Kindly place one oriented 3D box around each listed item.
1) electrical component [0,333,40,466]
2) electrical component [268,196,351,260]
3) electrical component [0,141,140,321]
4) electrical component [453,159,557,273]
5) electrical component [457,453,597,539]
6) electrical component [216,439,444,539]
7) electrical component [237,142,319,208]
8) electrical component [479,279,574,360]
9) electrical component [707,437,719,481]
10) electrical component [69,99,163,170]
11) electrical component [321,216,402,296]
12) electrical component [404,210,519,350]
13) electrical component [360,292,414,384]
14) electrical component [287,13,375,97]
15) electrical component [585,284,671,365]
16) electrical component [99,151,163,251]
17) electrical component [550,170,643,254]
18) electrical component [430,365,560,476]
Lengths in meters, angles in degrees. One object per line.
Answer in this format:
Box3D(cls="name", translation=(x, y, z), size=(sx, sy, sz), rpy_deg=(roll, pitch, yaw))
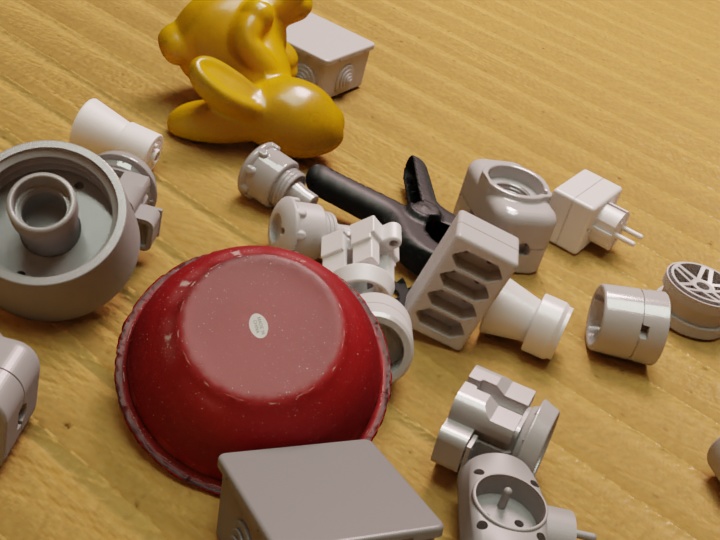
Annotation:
Box3D(cls="electrical component", translation=(-0.223, 0.060, 0.569), size=(0.095, 0.053, 0.059), rpy_deg=(15, 32, -2))
Box3D(cls="electrical component", translation=(-0.034, -0.028, 0.797), size=(0.062, 0.048, 0.048), rpy_deg=(7, 33, -27))
Box3D(cls="electrical component", translation=(-0.193, -0.029, 0.666), size=(0.108, 0.060, 0.108), rpy_deg=(3, 67, -6))
Box3D(cls="electrical component", translation=(0.119, -0.049, 0.882), size=(0.054, 0.059, 0.095), rpy_deg=(4, 34, -19))
Box3D(cls="electrical component", translation=(0.093, 0.145, 0.588), size=(0.079, 0.044, 0.077), rpy_deg=(13, 32, -5))
Box3D(cls="electrical component", translation=(-0.019, 0.130, 0.539), size=(0.100, 0.048, 0.100), rpy_deg=(-1, 21, -26))
Box3D(cls="electrical component", translation=(-0.062, -0.067, 0.846), size=(0.062, 0.048, 0.048), rpy_deg=(35, 36, 15))
Box3D(cls="electrical component", translation=(0.119, 0.035, 0.768), size=(0.055, 0.045, 0.045), rpy_deg=(24, 33, 11))
Box3D(cls="electrical component", translation=(0.248, 0.137, 0.673), size=(0.044, 0.044, 0.065), rpy_deg=(11, 37, -9))
Box3D(cls="electrical component", translation=(-0.189, -0.102, 0.845), size=(0.065, 0.044, 0.044), rpy_deg=(24, 33, 4))
Box3D(cls="electrical component", translation=(0.000, 0.000, 0.758), size=(0.048, 0.066, 0.055), rpy_deg=(48, 30, -39))
Box3D(cls="electrical component", translation=(0.072, -0.002, 0.760), size=(0.047, 0.083, 0.075), rpy_deg=(26, 32, -7))
Box3D(cls="electrical component", translation=(-0.033, 0.029, 0.702), size=(0.138, 0.052, 0.073), rpy_deg=(14, 18, -4))
Box3D(cls="electrical component", translation=(-0.048, -0.211, 1.066), size=(0.100, 0.048, 0.100), rpy_deg=(30, 35, 20))
Box3D(cls="electrical component", translation=(0.195, 0.039, 0.789), size=(0.047, 0.055, 0.055), rpy_deg=(11, 32, -1))
Box3D(cls="electrical component", translation=(-0.175, -0.048, 0.752), size=(0.078, 0.058, 0.057), rpy_deg=(15, 35, -1))
Box3D(cls="electrical component", translation=(0.205, -0.042, 0.921), size=(0.077, 0.047, 0.066), rpy_deg=(31, 35, 22))
Box3D(cls="electrical component", translation=(0.084, 0.097, 0.646), size=(0.057, 0.058, 0.078), rpy_deg=(22, 32, 15))
